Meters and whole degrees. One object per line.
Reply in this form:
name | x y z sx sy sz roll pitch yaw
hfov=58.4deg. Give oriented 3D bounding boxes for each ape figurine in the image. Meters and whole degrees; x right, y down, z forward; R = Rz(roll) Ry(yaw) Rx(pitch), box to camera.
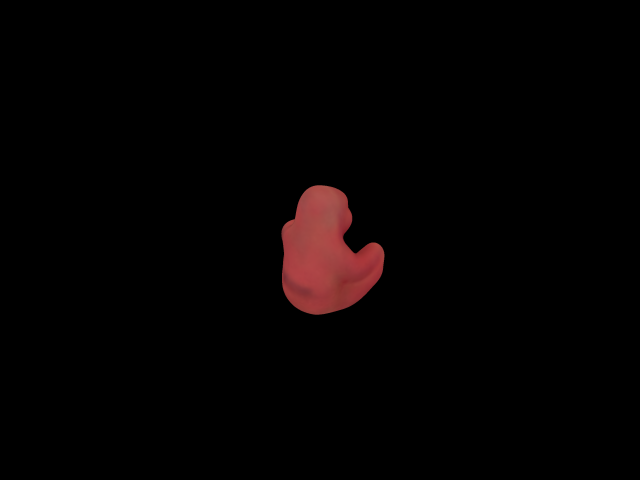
ape figurine | 0.004 0.001 0.400 0.077 0.092 0.076 33 54 29
